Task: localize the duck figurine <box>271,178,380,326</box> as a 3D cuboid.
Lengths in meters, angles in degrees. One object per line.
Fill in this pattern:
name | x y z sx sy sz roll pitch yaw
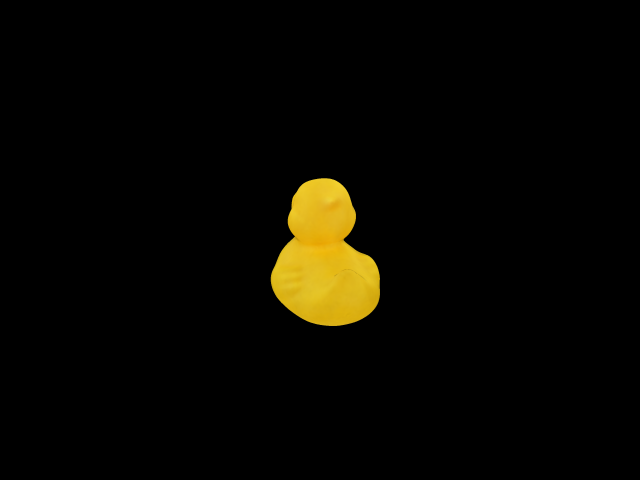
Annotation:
duck figurine | 0.004 0.001 0.400 0.078 0.086 0.104 -9 30 -16
